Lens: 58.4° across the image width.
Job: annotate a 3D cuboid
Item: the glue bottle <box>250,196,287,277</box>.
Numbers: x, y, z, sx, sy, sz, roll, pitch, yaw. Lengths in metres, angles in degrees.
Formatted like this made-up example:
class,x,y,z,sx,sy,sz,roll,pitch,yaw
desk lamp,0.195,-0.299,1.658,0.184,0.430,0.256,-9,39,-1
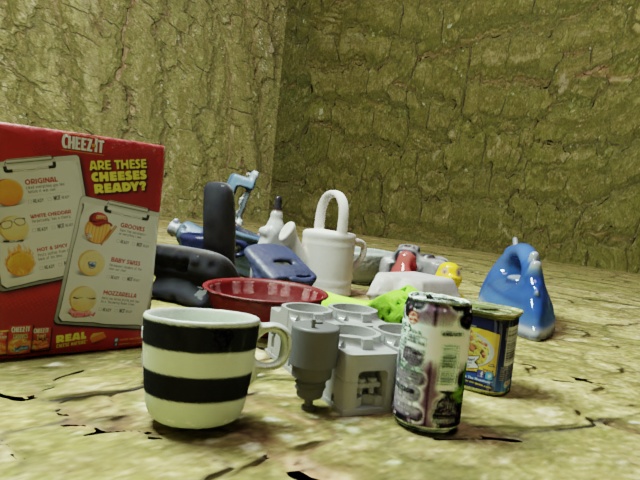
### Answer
class,x,y,z,sx,sy,sz,roll,pitch,yaw
glue bottle,-0.085,0.005,1.053,0.078,0.173,0.037,2,5,-40

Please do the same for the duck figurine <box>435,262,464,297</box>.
class,x,y,z,sx,sy,sz,roll,pitch,yaw
duck figurine,0.227,0.082,1.030,0.077,0.086,0.104,5,4,-3

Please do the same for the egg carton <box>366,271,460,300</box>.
class,x,y,z,sx,sy,sz,roll,pitch,yaw
egg carton,0.151,0.090,0.920,0.107,0.069,0.151,9,5,42

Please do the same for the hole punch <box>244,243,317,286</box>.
class,x,y,z,sx,sy,sz,roll,pitch,yaw
hole punch,-0.065,0.056,0.953,0.109,0.091,0.100,2,6,-45

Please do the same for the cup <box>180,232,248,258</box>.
class,x,y,z,sx,sy,sz,roll,pitch,yaw
cup,-0.187,0.038,1.002,0.118,0.095,0.091,6,4,-2

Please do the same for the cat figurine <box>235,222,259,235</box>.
class,x,y,z,sx,sy,sz,roll,pitch,yaw
cat figurine,-0.187,0.007,1.284,0.128,0.118,0.067,3,5,-31

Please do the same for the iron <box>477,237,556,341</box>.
class,x,y,z,sx,sy,sz,roll,pitch,yaw
iron,0.338,0.071,0.950,0.118,0.141,0.258,6,4,7

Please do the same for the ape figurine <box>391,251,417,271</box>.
class,x,y,z,sx,sy,sz,roll,pitch,yaw
ape figurine,0.166,0.067,1.107,0.076,0.092,0.077,4,4,-22

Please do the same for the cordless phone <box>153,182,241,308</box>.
class,x,y,z,sx,sy,sz,roll,pitch,yaw
cordless phone,-0.186,0.002,0.870,0.147,0.185,0.094,7,4,22

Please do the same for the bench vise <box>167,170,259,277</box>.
class,x,y,z,sx,sy,sz,roll,pitch,yaw
bench vise,-0.199,-0.037,1.160,0.208,0.220,0.121,4,4,-19

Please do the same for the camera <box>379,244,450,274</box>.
class,x,y,z,sx,sy,sz,roll,pitch,yaw
camera,0.202,0.060,1.201,0.143,0.101,0.137,7,4,15

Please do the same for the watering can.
class,x,y,z,sx,sy,sz,roll,pitch,yaw
watering can,0.011,0.004,1.055,0.100,0.194,0.173,9,5,39

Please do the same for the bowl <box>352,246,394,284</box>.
class,x,y,z,sx,sy,sz,roll,pitch,yaw
bowl,0.087,0.057,1.270,0.167,0.075,0.167,6,4,0
